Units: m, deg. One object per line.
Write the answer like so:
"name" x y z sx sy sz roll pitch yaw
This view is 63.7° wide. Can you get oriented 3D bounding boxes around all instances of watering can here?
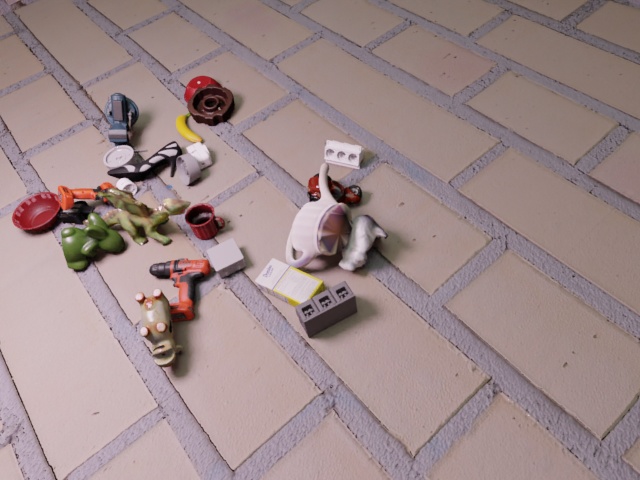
"watering can" 0.005 -0.075 1.490 0.224 0.103 0.351 4 69 52

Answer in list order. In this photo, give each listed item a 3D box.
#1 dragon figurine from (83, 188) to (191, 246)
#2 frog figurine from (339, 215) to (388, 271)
"dragon figurine" -0.587 -0.091 1.573 0.410 0.237 0.125 2 58 7
"frog figurine" 0.104 0.007 1.472 0.160 0.121 0.138 -39 23 -10
